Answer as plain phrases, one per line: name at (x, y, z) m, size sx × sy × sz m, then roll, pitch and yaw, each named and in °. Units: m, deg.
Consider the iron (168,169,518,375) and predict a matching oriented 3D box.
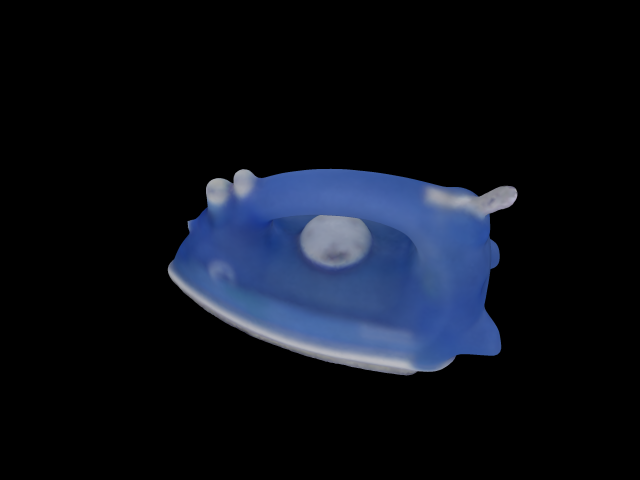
iron at (0.004, 0.001, 0.400) m, size 0.258 × 0.141 × 0.118 m, roll 7°, pitch 50°, yaw 6°
